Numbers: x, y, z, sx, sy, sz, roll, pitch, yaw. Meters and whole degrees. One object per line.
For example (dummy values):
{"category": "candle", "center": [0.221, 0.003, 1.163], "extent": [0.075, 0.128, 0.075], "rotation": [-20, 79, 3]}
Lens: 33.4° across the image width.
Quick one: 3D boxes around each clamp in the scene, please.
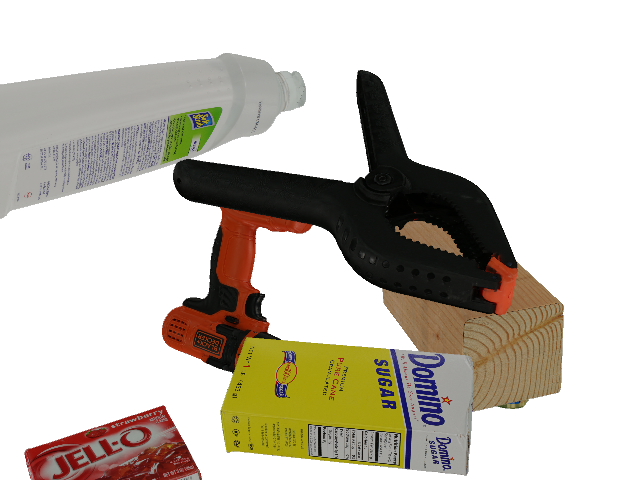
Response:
{"category": "clamp", "center": [0.024, -0.021, 0.627], "extent": [0.164, 0.036, 0.210], "rotation": [-26, 49, -24]}

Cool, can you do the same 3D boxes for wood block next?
{"category": "wood block", "center": [0.130, 0.057, 0.968], "extent": [0.090, 0.090, 0.206], "rotation": [-9, 25, -13]}

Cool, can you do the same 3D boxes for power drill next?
{"category": "power drill", "center": [-0.061, 0.046, 1.063], "extent": [0.185, 0.187, 0.057], "rotation": [17, 1, 26]}

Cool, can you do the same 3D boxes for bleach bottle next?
{"category": "bleach bottle", "center": [-0.130, -0.086, 0.791], "extent": [0.250, 0.068, 0.103], "rotation": [-14, -25, -24]}

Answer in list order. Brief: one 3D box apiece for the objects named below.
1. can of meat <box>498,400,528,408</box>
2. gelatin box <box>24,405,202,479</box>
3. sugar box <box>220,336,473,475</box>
{"category": "can of meat", "center": [0.210, 0.131, 1.179], "extent": [0.058, 0.084, 0.102], "rotation": [6, 11, 23]}
{"category": "gelatin box", "center": [-0.120, 0.137, 0.620], "extent": [0.089, 0.030, 0.073], "rotation": [-15, 28, -19]}
{"category": "sugar box", "center": [0.023, 0.118, 0.783], "extent": [0.176, 0.048, 0.093], "rotation": [1, 32, 9]}
